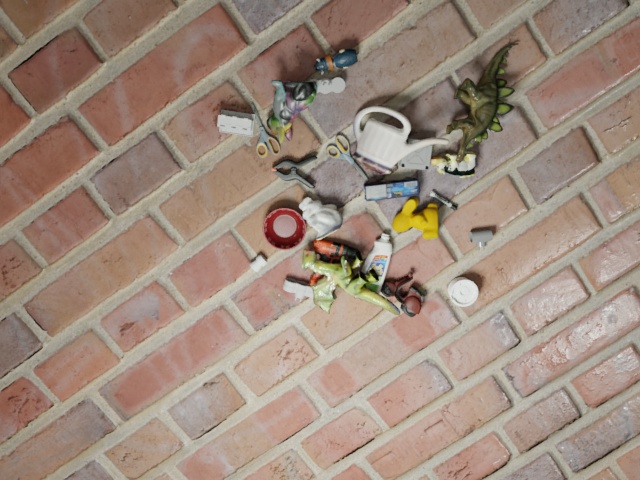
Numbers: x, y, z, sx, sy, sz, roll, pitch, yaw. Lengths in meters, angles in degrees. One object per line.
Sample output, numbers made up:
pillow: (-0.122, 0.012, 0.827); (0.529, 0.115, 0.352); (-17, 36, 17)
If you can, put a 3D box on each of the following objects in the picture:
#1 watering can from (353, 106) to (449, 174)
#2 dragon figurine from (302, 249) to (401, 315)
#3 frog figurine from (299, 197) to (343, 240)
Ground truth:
watering can: (0.258, -0.334, 1.816); (0.350, 0.104, 0.222); (29, 106, 19)
dragon figurine: (0.086, 0.181, 1.906); (0.240, 0.124, 0.408); (-36, 98, 22)
frog figurine: (0.006, -0.095, 1.886); (0.139, 0.121, 0.159); (-30, 94, -29)
